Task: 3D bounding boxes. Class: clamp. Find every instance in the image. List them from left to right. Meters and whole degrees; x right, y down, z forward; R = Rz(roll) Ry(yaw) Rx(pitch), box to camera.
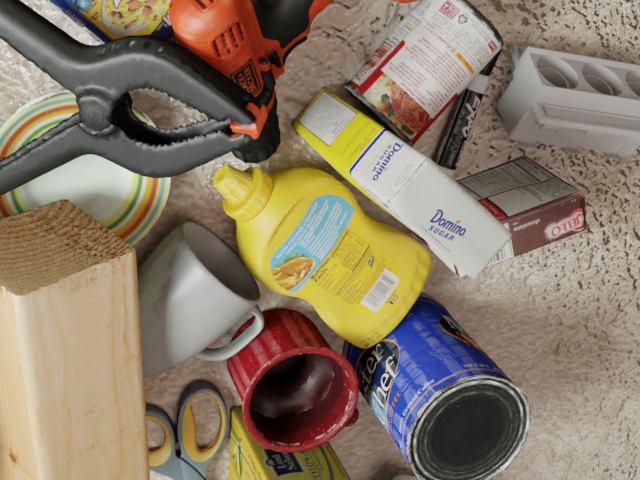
[{"bbox_3d":[-0.139,-0.077,0.664,0.210,0.036,0.165,13,127,2],"label":"clamp"}]

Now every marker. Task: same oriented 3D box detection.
[{"bbox_3d":[0.113,-0.100,0.833,0.020,0.020,0.121,11,109,-24],"label":"marker"}]

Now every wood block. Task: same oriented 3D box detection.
[{"bbox_3d":[-0.182,0.090,0.739,0.090,0.091,0.206,-24,131,-37],"label":"wood block"}]

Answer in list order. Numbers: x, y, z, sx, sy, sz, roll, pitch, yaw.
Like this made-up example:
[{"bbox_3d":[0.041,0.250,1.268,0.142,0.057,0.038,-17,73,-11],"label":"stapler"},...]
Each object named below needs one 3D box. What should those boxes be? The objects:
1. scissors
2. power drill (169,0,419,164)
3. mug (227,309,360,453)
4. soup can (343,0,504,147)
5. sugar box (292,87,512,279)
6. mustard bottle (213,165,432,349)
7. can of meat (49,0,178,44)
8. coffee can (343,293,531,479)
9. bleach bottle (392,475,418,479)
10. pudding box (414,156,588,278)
[{"bbox_3d":[-0.121,0.208,0.890,0.096,0.016,0.202,1,113,-18],"label":"scissors"},{"bbox_3d":[-0.006,-0.146,0.720,0.187,0.057,0.184,-40,157,-10],"label":"power drill"},{"bbox_3d":[-0.017,0.112,0.846,0.117,0.081,0.093,30,101,-28],"label":"mug"},{"bbox_3d":[0.076,-0.127,0.779,0.102,0.068,0.068,-48,120,4],"label":"soup can"},{"bbox_3d":[0.052,-0.044,0.745,0.093,0.176,0.048,38,96,-30],"label":"sugar box"},{"bbox_3d":[-0.006,0.001,0.806,0.191,0.058,0.096,36,92,-34],"label":"mustard bottle"},{"bbox_3d":[-0.117,-0.169,0.696,0.083,0.057,0.102,40,95,-28],"label":"can of meat"},{"bbox_3d":[0.090,0.118,0.854,0.102,0.140,0.103,-8,116,-17],"label":"coffee can"},{"bbox_3d":[0.027,0.326,0.970,0.251,0.068,0.102,-50,138,12],"label":"bleach bottle"},{"bbox_3d":[0.138,-0.021,0.838,0.113,0.090,0.039,-18,116,-11],"label":"pudding box"}]
